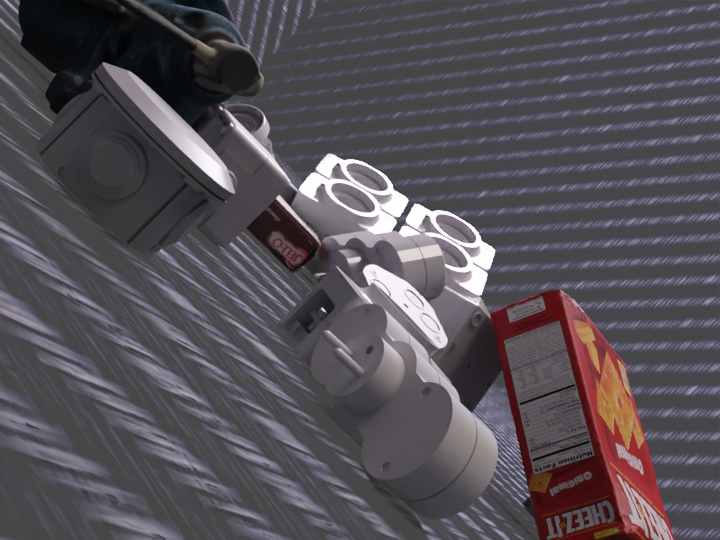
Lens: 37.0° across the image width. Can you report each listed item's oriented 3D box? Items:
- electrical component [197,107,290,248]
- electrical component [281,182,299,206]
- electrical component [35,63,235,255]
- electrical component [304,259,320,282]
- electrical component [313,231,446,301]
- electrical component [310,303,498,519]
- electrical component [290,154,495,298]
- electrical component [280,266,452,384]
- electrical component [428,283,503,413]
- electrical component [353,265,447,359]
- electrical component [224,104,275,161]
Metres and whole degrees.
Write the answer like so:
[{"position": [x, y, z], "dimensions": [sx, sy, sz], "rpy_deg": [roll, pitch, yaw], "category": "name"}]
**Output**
[{"position": [-0.085, -0.057, 0.693], "dimensions": [0.061, 0.062, 0.096], "rpy_deg": [45, 3, -20], "category": "electrical component"}, {"position": [-0.090, -0.073, 1.025], "dimensions": [0.055, 0.047, 0.055], "rpy_deg": [46, 2, -3], "category": "electrical component"}, {"position": [-0.098, -0.048, 0.476], "dimensions": [0.080, 0.051, 0.080], "rpy_deg": [46, 3, -3], "category": "electrical component"}, {"position": [-0.022, -0.001, 1.079], "dimensions": [0.099, 0.064, 0.099], "rpy_deg": [43, -12, 12], "category": "electrical component"}, {"position": [0.000, 0.000, 0.849], "dimensions": [0.138, 0.074, 0.052], "rpy_deg": [7, -75, 60], "category": "electrical component"}, {"position": [0.008, 0.056, 0.525], "dimensions": [0.074, 0.052, 0.138], "rpy_deg": [44, 4, -30], "category": "electrical component"}, {"position": [0.029, -0.029, 1.002], "dimensions": [0.186, 0.060, 0.105], "rpy_deg": [30, 29, 0], "category": "electrical component"}, {"position": [0.007, 0.045, 0.634], "dimensions": [0.089, 0.056, 0.050], "rpy_deg": [44, 3, -30], "category": "electrical component"}, {"position": [0.078, 0.071, 0.904], "dimensions": [0.048, 0.099, 0.100], "rpy_deg": [30, -9, 44], "category": "electrical component"}, {"position": [0.014, 0.040, 0.712], "dimensions": [0.080, 0.051, 0.080], "rpy_deg": [37, 21, -17], "category": "electrical component"}, {"position": [-0.110, -0.113, 0.976], "dimensions": [0.078, 0.058, 0.057], "rpy_deg": [49, -27, 37], "category": "electrical component"}]
